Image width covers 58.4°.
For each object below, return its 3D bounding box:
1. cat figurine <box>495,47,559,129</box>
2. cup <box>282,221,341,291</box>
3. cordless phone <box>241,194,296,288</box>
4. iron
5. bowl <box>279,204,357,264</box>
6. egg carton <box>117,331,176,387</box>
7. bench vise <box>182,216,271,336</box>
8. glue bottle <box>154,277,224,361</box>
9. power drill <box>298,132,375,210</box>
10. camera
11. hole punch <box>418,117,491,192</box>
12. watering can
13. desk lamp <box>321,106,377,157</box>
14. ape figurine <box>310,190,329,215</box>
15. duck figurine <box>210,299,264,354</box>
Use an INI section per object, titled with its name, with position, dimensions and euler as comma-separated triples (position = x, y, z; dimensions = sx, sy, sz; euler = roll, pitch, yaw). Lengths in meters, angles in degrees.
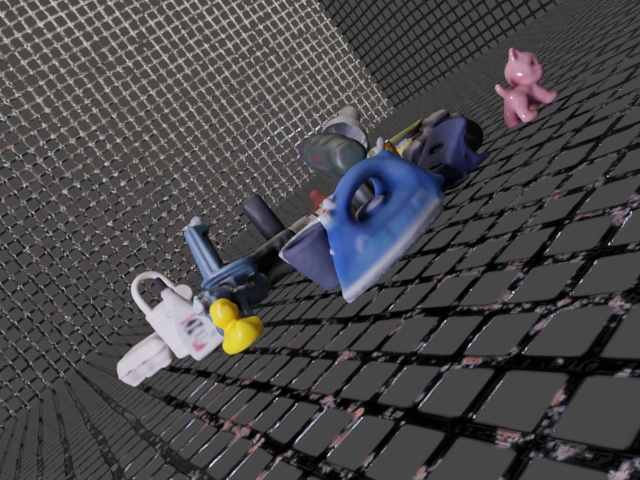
[cat figurine]
position = 0.354, -0.279, 1.011
dimensions = 0.128, 0.118, 0.067
euler = -42, 10, -26
[cup]
position = 0.007, 0.024, 0.896
dimensions = 0.091, 0.095, 0.118
euler = -32, 10, 30
[cordless phone]
position = -0.130, 0.004, 1.243
dimensions = 0.147, 0.185, 0.094
euler = -39, 9, -7
[iron]
position = 0.071, -0.042, 0.829
dimensions = 0.118, 0.141, 0.259
euler = -27, 14, 50
[bowl]
position = 0.010, 0.004, 1.056
dimensions = 0.167, 0.075, 0.167
euler = -36, 9, 7
[egg carton]
position = -0.386, 0.264, 1.299
dimensions = 0.150, 0.069, 0.107
euler = -34, 9, 19
[bench vise]
position = -0.191, 0.058, 1.096
dimensions = 0.121, 0.220, 0.207
euler = -36, 9, 9
[glue bottle]
position = -0.256, 0.140, 1.083
dimensions = 0.078, 0.173, 0.037
euler = -40, 9, -14
[power drill]
position = 0.048, -0.100, 0.997
dimensions = 0.076, 0.208, 0.229
euler = -39, 9, -11
[camera]
position = 0.231, -0.185, 1.065
dimensions = 0.143, 0.101, 0.136
euler = -38, 9, -3
[hole punch]
position = 0.209, -0.139, 0.952
dimensions = 0.101, 0.091, 0.108
euler = -42, 10, -24
[watering can]
position = -0.319, 0.146, 1.229
dimensions = 0.172, 0.194, 0.101
euler = -34, 10, 23
[desk lamp]
position = 0.107, -0.248, 1.513
dimensions = 0.117, 0.213, 0.203
euler = -32, 10, 30
[ape figurine]
position = 0.010, -0.090, 1.483
dimensions = 0.077, 0.092, 0.076
euler = -35, 9, 16
[duck figurine]
position = -0.147, 0.136, 0.954
dimensions = 0.078, 0.086, 0.104
euler = -41, 10, -21
